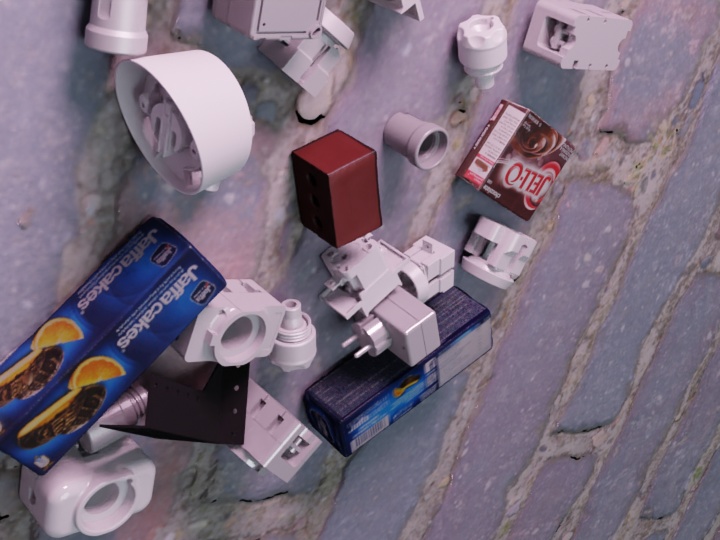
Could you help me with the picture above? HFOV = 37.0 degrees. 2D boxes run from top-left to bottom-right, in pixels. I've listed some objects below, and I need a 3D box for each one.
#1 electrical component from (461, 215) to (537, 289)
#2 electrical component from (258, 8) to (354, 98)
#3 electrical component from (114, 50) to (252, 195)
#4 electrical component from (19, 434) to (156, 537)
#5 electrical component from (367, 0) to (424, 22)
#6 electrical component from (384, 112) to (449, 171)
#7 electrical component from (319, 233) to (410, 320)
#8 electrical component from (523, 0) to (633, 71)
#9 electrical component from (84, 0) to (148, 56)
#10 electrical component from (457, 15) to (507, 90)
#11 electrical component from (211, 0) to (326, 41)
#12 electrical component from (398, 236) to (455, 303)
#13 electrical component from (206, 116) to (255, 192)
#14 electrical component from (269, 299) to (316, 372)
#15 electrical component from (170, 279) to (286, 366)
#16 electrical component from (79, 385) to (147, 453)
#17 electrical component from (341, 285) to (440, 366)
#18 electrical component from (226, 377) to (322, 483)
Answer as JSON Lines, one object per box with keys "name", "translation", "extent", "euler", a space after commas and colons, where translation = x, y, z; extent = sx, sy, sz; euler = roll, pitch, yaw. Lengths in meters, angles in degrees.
{"name": "electrical component", "translation": [0.138, -0.017, 1.090], "extent": [0.078, 0.058, 0.057], "euler": [17, 103, -50]}
{"name": "electrical component", "translation": [-0.038, -0.169, 0.809], "extent": [0.055, 0.048, 0.066], "euler": [-49, 142, 6]}
{"name": "electrical component", "translation": [-0.122, -0.101, 0.733], "extent": [0.064, 0.099, 0.099], "euler": [-26, 134, -38]}
{"name": "electrical component", "translation": [-0.217, 0.174, 0.868], "extent": [0.095, 0.059, 0.053], "euler": [-11, 125, -40]}
{"name": "electrical component", "translation": [0.034, -0.239, 0.833], "extent": [0.064, 0.042, 0.081], "euler": [-43, 141, -19]}
{"name": "electrical component", "translation": [0.048, -0.113, 0.935], "extent": [0.040, 0.046, 0.040], "euler": [-26, 133, -31]}
{"name": "electrical component", "translation": [0.000, 0.000, 0.974], "extent": [0.081, 0.042, 0.063], "euler": [-43, 138, -14]}
{"name": "electrical component", "translation": [0.200, -0.220, 1.003], "extent": [0.089, 0.056, 0.050], "euler": [-8, 123, -42]}
{"name": "electrical component", "translation": [-0.156, -0.166, 0.697], "extent": [0.040, 0.040, 0.046], "euler": [-8, 118, -42]}
{"name": "electrical component", "translation": [0.108, -0.188, 0.943], "extent": [0.043, 0.043, 0.062], "euler": [-34, 139, -23]}
{"name": "electrical component", "translation": [-0.060, -0.213, 0.741], "extent": [0.062, 0.061, 0.096], "euler": [-12, 125, -40]}
{"name": "electrical component", "translation": [0.059, 0.003, 1.034], "extent": [0.055, 0.048, 0.066], "euler": [-34, 138, -35]}
{"name": "electrical component", "translation": [-0.105, -0.090, 0.800], "extent": [0.043, 0.043, 0.062], "euler": [-1, 119, -45]}
{"name": "electrical component", "translation": [-0.060, 0.055, 0.953], "extent": [0.043, 0.043, 0.062], "euler": [-24, 132, -32]}
{"name": "electrical component", "translation": [-0.112, 0.042, 0.881], "extent": [0.089, 0.056, 0.050], "euler": [0, 117, -45]}
{"name": "electrical component", "translation": [-0.196, 0.114, 0.861], "extent": [0.078, 0.040, 0.040], "euler": [-27, 134, -30]}
{"name": "electrical component", "translation": [0.018, 0.055, 0.999], "extent": [0.076, 0.083, 0.047], "euler": [-35, 138, -22]}
{"name": "electrical component", "translation": [-0.088, 0.141, 0.951], "extent": [0.055, 0.089, 0.050], "euler": [-49, 141, -7]}
